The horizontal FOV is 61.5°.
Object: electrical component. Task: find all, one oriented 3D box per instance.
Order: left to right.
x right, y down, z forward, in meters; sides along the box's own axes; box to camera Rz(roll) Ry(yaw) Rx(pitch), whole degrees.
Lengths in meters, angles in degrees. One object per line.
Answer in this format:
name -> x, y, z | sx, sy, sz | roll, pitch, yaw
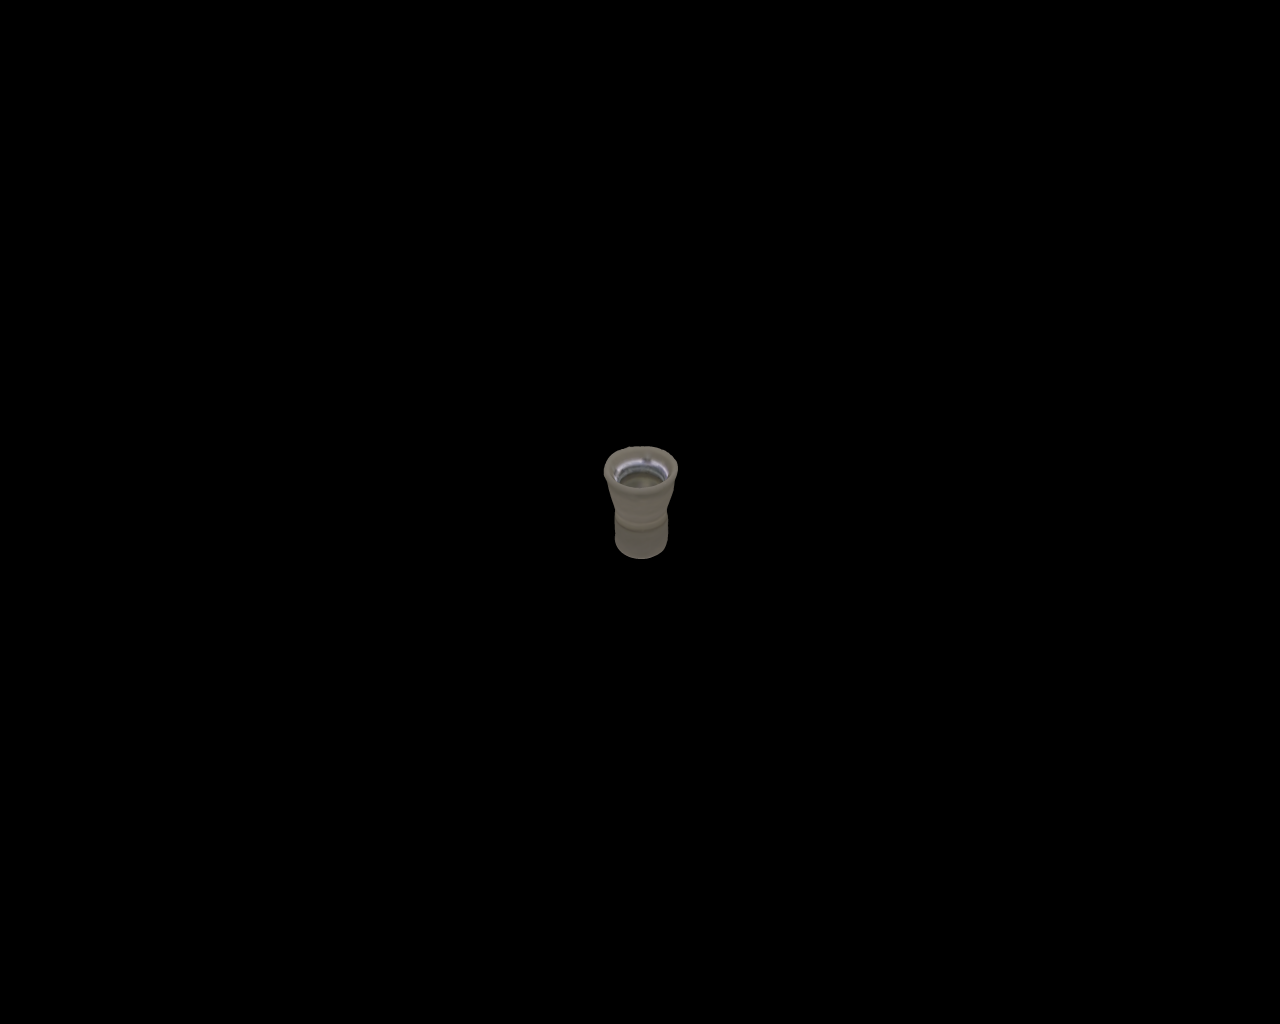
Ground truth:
electrical component -> 0.001, -0.003, 0.650 | 0.044, 0.065, 0.044 | 0, 40, 0
